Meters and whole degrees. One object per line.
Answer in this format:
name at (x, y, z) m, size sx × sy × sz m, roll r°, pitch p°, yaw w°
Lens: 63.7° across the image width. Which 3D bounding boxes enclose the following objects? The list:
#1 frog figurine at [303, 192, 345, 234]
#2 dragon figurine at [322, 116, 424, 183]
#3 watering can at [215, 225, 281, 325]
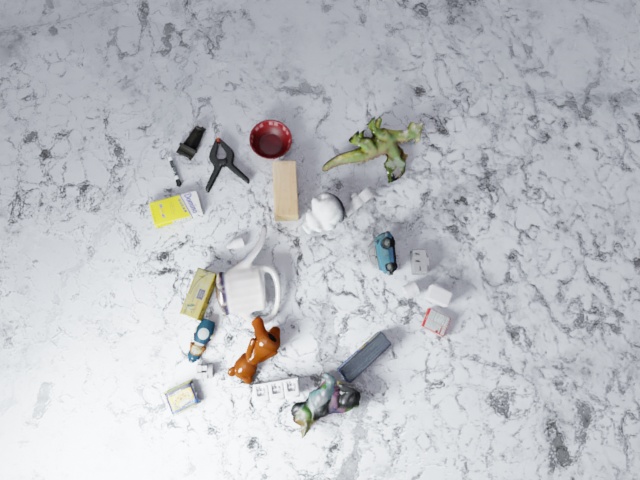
frog figurine at (0.006, -0.095, 1.878) m, size 0.161 × 0.122 × 0.136 m, roll -28°, pitch 100°, yaw -22°
dragon figurine at (0.227, -0.327, 1.970) m, size 0.411 × 0.122 × 0.242 m, roll -44°, pitch 91°, yaw -4°
watering can at (-0.255, 0.130, 1.793) m, size 0.224 × 0.104 × 0.347 m, roll -8°, pitch 92°, yaw -7°
